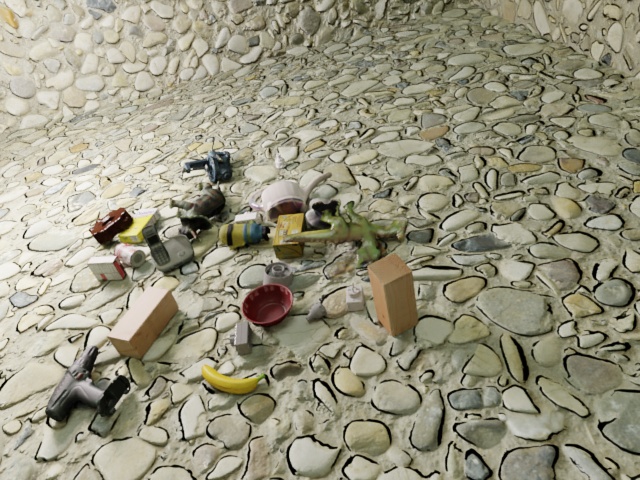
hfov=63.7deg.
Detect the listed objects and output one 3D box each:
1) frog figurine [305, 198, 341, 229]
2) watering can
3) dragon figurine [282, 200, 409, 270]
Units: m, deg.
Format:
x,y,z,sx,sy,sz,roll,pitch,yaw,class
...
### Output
x,y,z,sx,sy,sz,roll,pitch,yaw,class
0.006,-0.095,1.878,0.139,0.122,0.158,-33,6,-20,frog figurine
-0.101,-0.170,1.978,0.348,0.101,0.229,-16,39,-4,watering can
0.106,0.001,1.703,0.413,0.119,0.247,-22,47,-18,dragon figurine
